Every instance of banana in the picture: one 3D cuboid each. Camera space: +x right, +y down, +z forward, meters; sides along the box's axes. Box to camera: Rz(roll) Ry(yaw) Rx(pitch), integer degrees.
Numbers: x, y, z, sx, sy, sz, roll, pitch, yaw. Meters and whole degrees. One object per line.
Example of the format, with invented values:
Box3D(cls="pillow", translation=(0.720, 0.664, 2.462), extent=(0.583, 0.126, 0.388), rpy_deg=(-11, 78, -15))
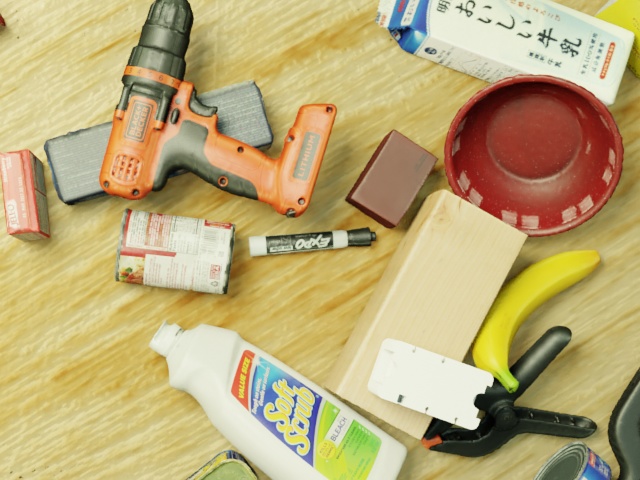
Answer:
Box3D(cls="banana", translation=(0.192, 0.066, 0.991), extent=(0.070, 0.037, 0.197), rpy_deg=(25, 52, 22))

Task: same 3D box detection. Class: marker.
Box3D(cls="marker", translation=(-0.007, 0.001, 1.010), extent=(0.121, 0.020, 0.020), rpy_deg=(-5, 88, -5))

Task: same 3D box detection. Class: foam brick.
Box3D(cls="foam brick", translation=(0.067, -0.056, 1.004), extent=(0.053, 0.051, 0.078), rpy_deg=(33, 85, -4))

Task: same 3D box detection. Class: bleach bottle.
Box3D(cls="bleach bottle", translation=(-0.048, 0.161, 0.967), extent=(0.251, 0.068, 0.102), rpy_deg=(34, 54, -1))

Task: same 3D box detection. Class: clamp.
Box3D(cls="clamp", translation=(0.178, 0.164, 1.005), extent=(0.171, 0.039, 0.120), rpy_deg=(-27, 105, 5))
Box3D(cls="clamp", translation=(0.313, 0.219, 1.020), extent=(0.164, 0.036, 0.210), rpy_deg=(-7, 88, -4))

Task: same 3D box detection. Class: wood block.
Box3D(cls="wood block", translation=(0.094, 0.067, 0.981), extent=(0.091, 0.090, 0.206), rpy_deg=(29, 84, -4))

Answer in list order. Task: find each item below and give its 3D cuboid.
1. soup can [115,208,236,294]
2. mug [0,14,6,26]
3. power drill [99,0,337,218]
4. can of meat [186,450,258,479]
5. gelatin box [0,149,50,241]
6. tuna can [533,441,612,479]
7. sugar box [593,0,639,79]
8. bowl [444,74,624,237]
Box3D(cls="soup can", translation=(-0.131, 0.011, 0.973), extent=(0.102, 0.068, 0.068), rpy_deg=(7, 86, -5))
Box3D(cls="mug", translation=(-0.350, -0.214, 0.961), extent=(0.081, 0.093, 0.117), rpy_deg=(-38, 61, -1))
Box3D(cls="power drill", translation=(-0.084, -0.107, 0.930), extent=(0.187, 0.057, 0.184), rpy_deg=(16, 90, -2))
Box3D(cls="can of meat", translation=(-0.100, 0.237, 0.956), extent=(0.102, 0.084, 0.057), rpy_deg=(-37, 91, -6))
Box3D(cls="gelatin box", translation=(-0.264, -0.039, 0.952), extent=(0.030, 0.089, 0.073), rpy_deg=(-7, 88, -7))
Box3D(cls="tuna can", translation=(0.228, 0.230, 0.987), extent=(0.033, 0.086, 0.086), rpy_deg=(40, 84, -4))
Box3D(cls="sugar box", translation=(0.320, -0.201, 0.971), extent=(0.048, 0.176, 0.093), rpy_deg=(-45, 92, -6))
Box3D(cls="bowl", translation=(0.198, -0.086, 0.995), extent=(0.162, 0.055, 0.162), rpy_deg=(6, 118, 11))
